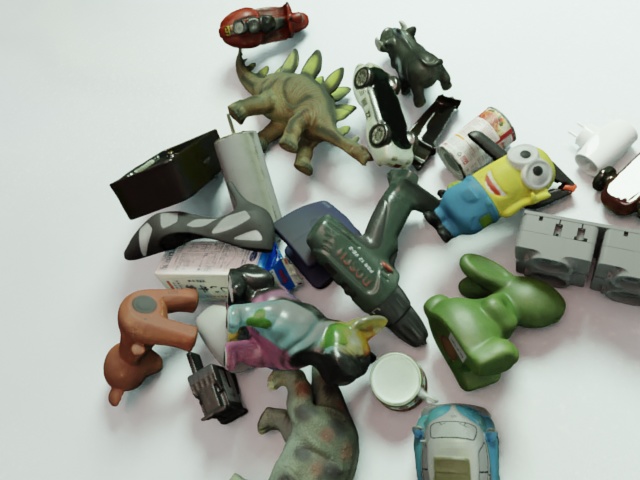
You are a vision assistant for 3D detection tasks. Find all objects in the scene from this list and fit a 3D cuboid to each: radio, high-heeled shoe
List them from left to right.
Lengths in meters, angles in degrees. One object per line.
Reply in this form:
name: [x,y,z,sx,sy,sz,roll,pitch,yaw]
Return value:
radio: [-0.255,-0.118,0.937,0.131,0.073,0.230,-18,19,16]
high-heeled shoe: [-0.190,0.010,0.851,0.249,0.086,0.145,-32,69,9]

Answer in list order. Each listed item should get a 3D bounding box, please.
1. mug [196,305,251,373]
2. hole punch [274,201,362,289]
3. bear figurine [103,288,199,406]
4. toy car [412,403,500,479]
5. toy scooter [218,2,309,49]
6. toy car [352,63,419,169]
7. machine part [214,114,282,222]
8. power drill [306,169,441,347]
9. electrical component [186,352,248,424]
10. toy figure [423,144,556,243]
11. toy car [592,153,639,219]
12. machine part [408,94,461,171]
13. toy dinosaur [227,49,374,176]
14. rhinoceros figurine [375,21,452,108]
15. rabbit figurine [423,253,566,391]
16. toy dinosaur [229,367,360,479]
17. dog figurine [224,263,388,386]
mug: [-0.141,0.139,0.851,0.107,0.080,0.109,25,66,38]
hole punch: [-0.002,-0.003,0.857,0.116,0.092,0.142,-41,56,-5]
bear figurine: [-0.276,0.174,0.864,0.132,0.195,0.120,8,34,-17]
toy car: [0.164,0.279,0.660,0.109,0.102,0.161,-4,64,20]
toy scooter: [-0.099,-0.413,1.031,0.184,0.075,0.135,-15,20,-16]
toy car: [0.103,-0.205,0.874,0.056,0.073,0.202,-40,53,46]
machine part: [-0.119,-0.093,0.906,0.079,0.079,0.243,-17,93,13]
power drill: [0.111,0.014,0.793,0.232,0.086,0.207,38,79,-2]
electrical component: [-0.163,0.219,0.826,0.048,0.074,0.119,-30,58,7]
toy figure: [0.232,-0.065,0.737,0.180,0.089,0.082,-35,97,12]
toy car: [0.477,-0.112,0.744,0.202,0.053,0.089,-45,49,2]
machine part: [0.179,-0.184,0.898,0.084,0.039,0.139,36,85,35]
toy dinosaur: [-0.060,-0.255,0.986,0.198,0.105,0.472,-44,54,-11]
rhinoceros figurine: [0.152,-0.306,0.918,0.073,0.112,0.190,-33,40,10]
rabbit figurine: [0.237,0.101,0.724,0.170,0.121,0.159,-23,52,-11]
toy dinosaur: [-0.018,0.303,0.714,0.192,0.131,0.405,23,66,11]
dog figurine: [-0.023,0.118,0.745,0.219,0.108,0.192,6,30,-11]
